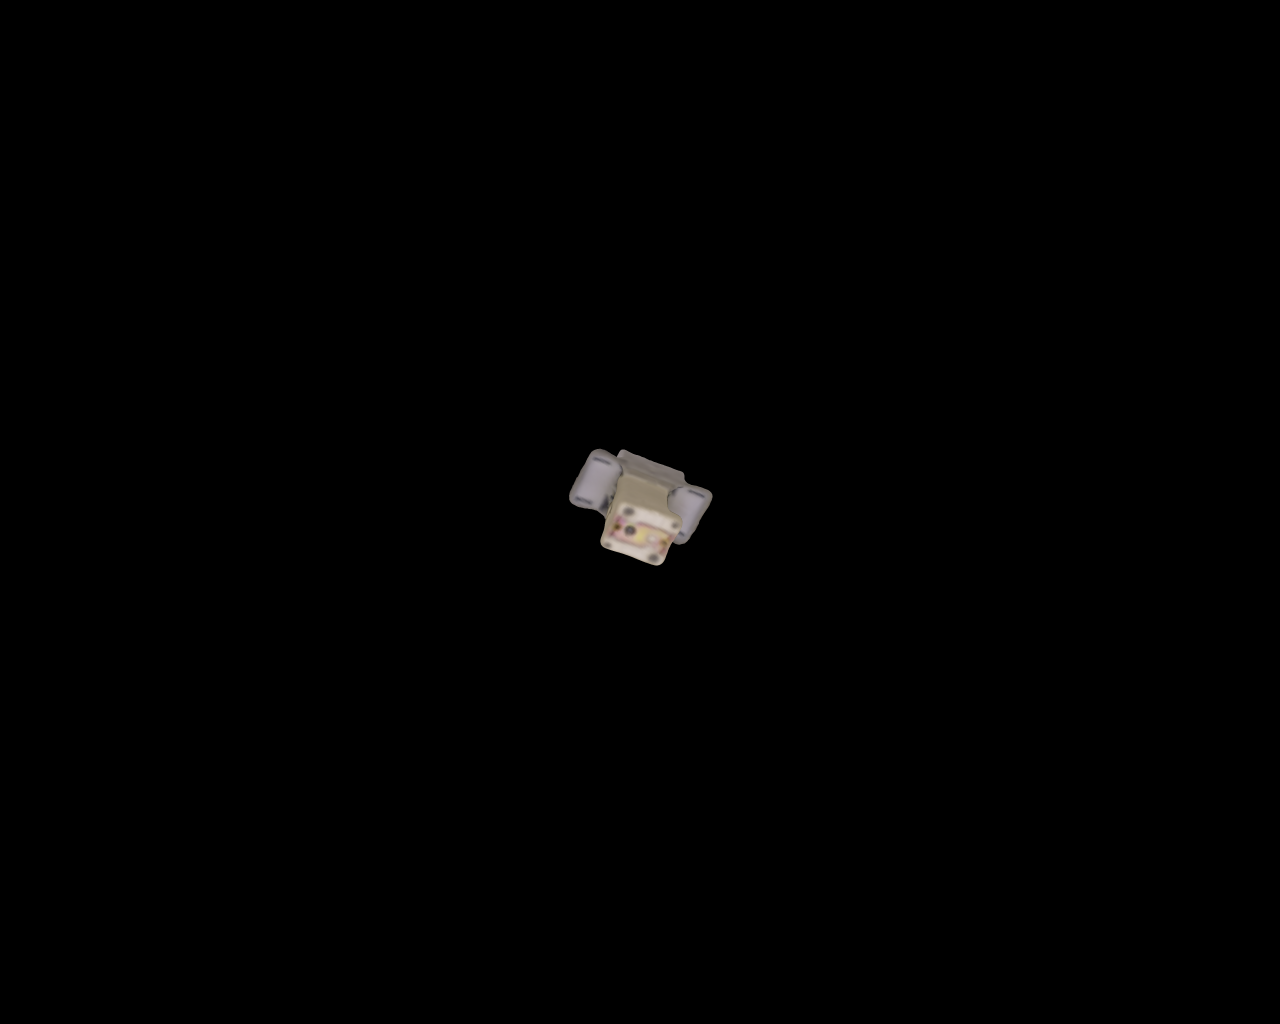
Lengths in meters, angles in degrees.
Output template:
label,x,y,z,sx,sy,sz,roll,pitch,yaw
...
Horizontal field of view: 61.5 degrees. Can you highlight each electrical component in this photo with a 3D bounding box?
label,x,y,z,sx,sy,sz,roll,pitch,yaw
electrical component,0.001,-0.003,0.650,0.081,0.042,0.064,20,31,-13
